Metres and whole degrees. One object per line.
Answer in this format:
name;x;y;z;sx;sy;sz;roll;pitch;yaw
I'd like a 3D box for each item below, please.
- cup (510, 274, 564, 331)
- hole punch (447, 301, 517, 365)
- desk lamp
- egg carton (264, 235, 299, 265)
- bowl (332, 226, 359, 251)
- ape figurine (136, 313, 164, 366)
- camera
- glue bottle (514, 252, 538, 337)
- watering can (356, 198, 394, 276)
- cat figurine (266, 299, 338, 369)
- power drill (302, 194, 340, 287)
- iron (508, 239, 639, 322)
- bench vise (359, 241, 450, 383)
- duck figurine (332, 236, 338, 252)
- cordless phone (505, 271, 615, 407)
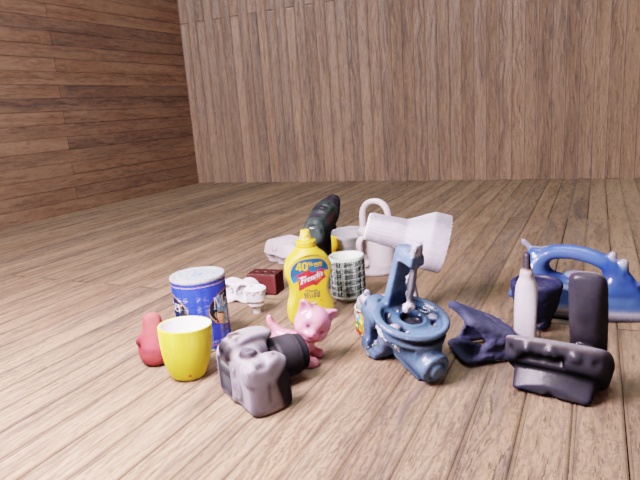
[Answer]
cup;0.389;0.121;1.047;0.118;0.095;0.091;-16;18;-42
hole punch;0.273;0.149;0.968;0.101;0.091;0.108;-6;13;-7
desk lamp;0.169;0.047;1.169;0.203;0.214;0.118;-2;13;7
egg carton;-0.090;0.030;1.646;0.107;0.069;0.149;-14;16;-37
bowl;0.095;0.011;1.662;0.167;0.075;0.167;-4;13;1
ape figurine;-0.296;0.174;1.030;0.077;0.092;0.076;-1;13;13
camera;-0.079;0.186;0.890;0.137;0.101;0.142;-12;15;-31
glue bottle;0.346;0.104;0.960;0.037;0.173;0.078;1;14;22
watering can;0.149;-0.014;1.485;0.100;0.194;0.173;0;14;18
cat figurine;-0.033;0.153;0.984;0.127;0.118;0.067;-1;13;14
power drill;0.013;0.005;1.412;0.075;0.208;0.230;-1;13;15
iron;0.509;0.073;1.116;0.257;0.141;0.119;4;15;32
bench vise;0.118;0.102;0.929;0.206;0.220;0.122;9;18;44
duck figurine;0.035;0.030;1.572;0.104;0.086;0.078;0;13;16
cordless phone;0.344;0.128;0.825;0.147;0.185;0.094;4;15;31
